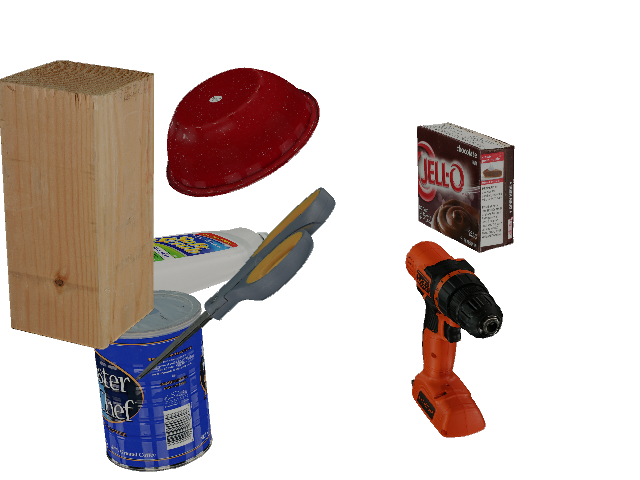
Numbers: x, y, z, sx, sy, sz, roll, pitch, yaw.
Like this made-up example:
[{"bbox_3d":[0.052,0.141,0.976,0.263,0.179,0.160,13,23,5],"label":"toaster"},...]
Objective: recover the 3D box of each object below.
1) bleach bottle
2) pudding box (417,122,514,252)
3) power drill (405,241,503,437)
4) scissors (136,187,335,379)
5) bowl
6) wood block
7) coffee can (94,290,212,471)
[{"bbox_3d":[-0.165,0.024,1.336,0.103,0.068,0.250,25,28,38],"label":"bleach bottle"},{"bbox_3d":[0.124,-0.049,0.924,0.039,0.090,0.114,-11,19,-22],"label":"pudding box"},{"bbox_3d":[0.143,0.112,1.139,0.057,0.188,0.184,-7,24,-13],"label":"power drill"},{"bbox_3d":[-0.062,0.044,0.707,0.016,0.202,0.096,41,13,-13],"label":"scissors"},{"bbox_3d":[-0.085,-0.114,1.004,0.162,0.055,0.162,-19,36,14],"label":"bowl"},{"bbox_3d":[-0.192,-0.031,0.855,0.091,0.206,0.090,11,23,17],"label":"wood block"},{"bbox_3d":[-0.158,0.130,1.003,0.103,0.140,0.103,-3,18,1],"label":"coffee can"}]
